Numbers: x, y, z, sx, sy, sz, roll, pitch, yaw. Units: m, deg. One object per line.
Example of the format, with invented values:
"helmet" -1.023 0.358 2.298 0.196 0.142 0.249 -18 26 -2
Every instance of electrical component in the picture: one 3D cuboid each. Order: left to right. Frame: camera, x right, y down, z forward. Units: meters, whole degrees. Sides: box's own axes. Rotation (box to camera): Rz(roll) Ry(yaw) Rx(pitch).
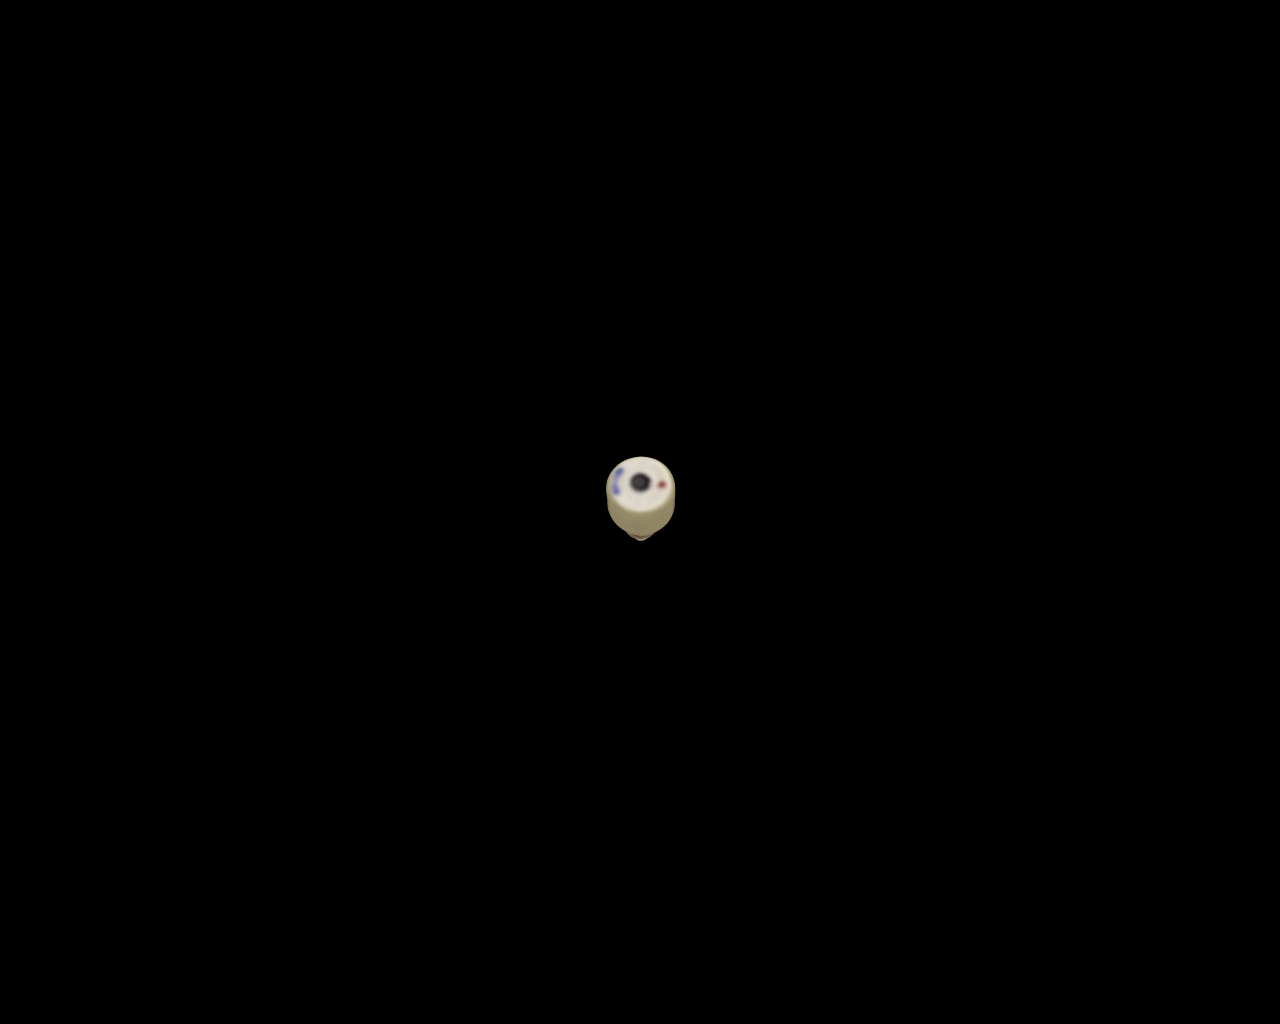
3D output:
"electrical component" 0.001 -0.003 0.650 0.040 0.040 0.078 0 -25 0
